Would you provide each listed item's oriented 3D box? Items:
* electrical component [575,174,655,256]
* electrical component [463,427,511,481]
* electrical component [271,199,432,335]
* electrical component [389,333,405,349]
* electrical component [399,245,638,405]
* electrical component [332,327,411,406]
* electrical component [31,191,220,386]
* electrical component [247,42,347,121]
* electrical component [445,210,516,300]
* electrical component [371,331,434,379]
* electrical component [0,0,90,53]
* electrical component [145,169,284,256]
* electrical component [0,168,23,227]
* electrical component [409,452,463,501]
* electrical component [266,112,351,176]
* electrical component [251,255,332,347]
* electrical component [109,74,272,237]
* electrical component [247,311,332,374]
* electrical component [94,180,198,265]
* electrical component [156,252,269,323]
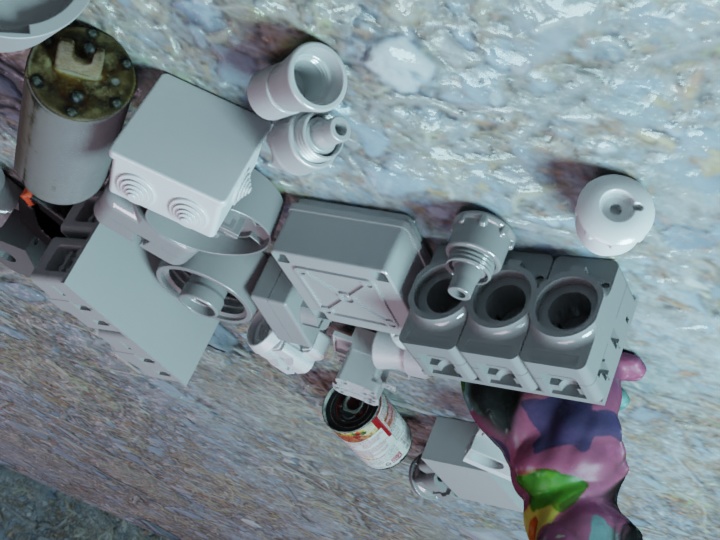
[{"bbox_3d":[0.158,-0.029,0.685,0.048,0.048,0.062,20,162,9],"label":"electrical component"},{"bbox_3d":[0.172,0.178,1.059,0.121,0.063,0.078,22,155,5],"label":"electrical component"},{"bbox_3d":[0.000,0.000,0.869,0.109,0.056,0.108,11,152,28],"label":"electrical component"},{"bbox_3d":[0.058,0.043,0.919,0.062,0.048,0.048,-6,142,36],"label":"electrical component"},{"bbox_3d":[0.115,0.036,0.796,0.150,0.089,0.061,6,150,34],"label":"electrical component"},{"bbox_3d":[0.007,0.093,1.040,0.081,0.063,0.042,20,154,11],"label":"electrical component"},{"bbox_3d":[-0.220,0.018,1.046,0.060,0.105,0.186,5,149,37],"label":"electrical component"},{"bbox_3d":[-0.044,-0.118,0.694,0.044,0.044,0.065,38,157,-27],"label":"electrical component"},{"bbox_3d":[0.081,-0.008,0.771,0.048,0.062,0.048,20,155,10],"label":"electrical component"},{"bbox_3d":[0.045,0.074,0.991,0.055,0.045,0.045,10,152,28],"label":"electrical component"},{"bbox_3d":[-0.218,-0.184,0.648,0.108,0.108,0.060,35,159,-21],"label":"electrical component"},{"bbox_3d":[-0.114,-0.048,0.866,0.099,0.064,0.099,20,155,10],"label":"electrical component"},{"bbox_3d":[-0.371,-0.084,1.053,0.077,0.044,0.079,33,154,-19],"label":"electrical component"},{"bbox_3d":[0.094,0.239,1.260,0.078,0.058,0.057,34,151,-21],"label":"electrical component"},{"bbox_3d":[-0.032,-0.090,0.736,0.043,0.043,0.062,39,151,-28],"label":"electrical component"},{"bbox_3d":[-0.047,0.033,0.989,0.076,0.047,0.083,13,153,24],"label":"electrical component"},{"bbox_3d":[-0.123,-0.081,0.772,0.100,0.099,0.048,25,143,-1],"label":"electrical component"},{"bbox_3d":[-0.075,0.066,1.069,0.057,0.058,0.078,36,154,-29],"label":"electrical component"},{"bbox_3d":[-0.174,-0.052,0.927,0.095,0.053,0.059,32,154,-15],"label":"electrical component"},{"bbox_3d":[-0.139,0.009,1.009,0.108,0.060,0.108,20,155,10],"label":"electrical component"}]
